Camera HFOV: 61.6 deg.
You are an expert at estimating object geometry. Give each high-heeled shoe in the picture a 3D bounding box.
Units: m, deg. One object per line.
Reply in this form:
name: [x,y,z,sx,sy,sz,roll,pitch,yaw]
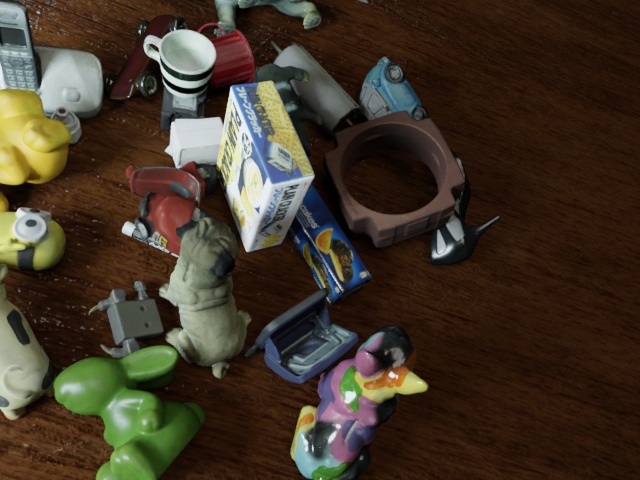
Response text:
high-heeled shoe: [0.210,-0.069,0.967,0.145,0.086,0.249,-31,56,2]

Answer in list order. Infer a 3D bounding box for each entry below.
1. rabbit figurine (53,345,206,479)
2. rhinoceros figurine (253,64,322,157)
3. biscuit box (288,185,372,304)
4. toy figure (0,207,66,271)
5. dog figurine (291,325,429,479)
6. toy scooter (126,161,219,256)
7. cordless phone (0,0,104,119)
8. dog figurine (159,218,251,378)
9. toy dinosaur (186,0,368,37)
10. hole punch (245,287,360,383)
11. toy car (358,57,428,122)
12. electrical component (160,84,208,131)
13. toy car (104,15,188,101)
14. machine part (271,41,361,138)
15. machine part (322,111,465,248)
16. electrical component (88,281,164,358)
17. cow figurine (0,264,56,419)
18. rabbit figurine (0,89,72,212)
rabbit figurine: [-0.229,0.197,0.646,0.170,0.121,0.159,41,53,1]
rhinoceros figurine: [-0.059,-0.191,0.877,0.112,0.073,0.190,-16,98,-42]
biscuit box: [-0.002,-0.003,0.853,0.063,0.059,0.203,-26,74,-27]
toy figure: [-0.432,0.002,0.703,0.180,0.089,0.082,-7,63,-12]
dog figurine: [0.050,0.208,0.676,0.108,0.219,0.191,29,59,1]
toy scooter: [-0.226,-0.057,0.792,0.135,0.075,0.184,12,46,-16]
cordless phone: [-0.398,-0.269,0.787,0.147,0.184,0.089,2,60,-17]
dog figurine: [-0.140,0.078,0.695,0.121,0.190,0.172,-26,76,-27]
toy dinosaur: [-0.117,-0.502,1.038,0.405,0.131,0.192,-13,70,-30]
hole punch: [-0.021,0.139,0.745,0.142,0.115,0.092,-35,83,-25]
toy car: [0.124,-0.245,1.000,0.103,0.109,0.161,-30,88,-4]
electrical component: [-0.229,-0.242,0.906,0.075,0.047,0.119,2,64,-17]
toy car: [-0.290,-0.304,0.905,0.089,0.053,0.202,5,60,18]
machine part: [-0.008,-0.270,0.975,0.079,0.079,0.243,-38,81,-29]
machine part: [0.120,-0.101,0.897,0.201,0.087,0.201,-20,69,-5]
electrical component: [-0.260,0.111,0.727,0.078,0.045,0.102,-9,67,-52]
cow figurine: [-0.387,0.108,0.637,0.085,0.127,0.195,-27,78,-30]
rabbit figurine: [-0.443,-0.111,0.711,0.122,0.162,0.173,49,39,7]
